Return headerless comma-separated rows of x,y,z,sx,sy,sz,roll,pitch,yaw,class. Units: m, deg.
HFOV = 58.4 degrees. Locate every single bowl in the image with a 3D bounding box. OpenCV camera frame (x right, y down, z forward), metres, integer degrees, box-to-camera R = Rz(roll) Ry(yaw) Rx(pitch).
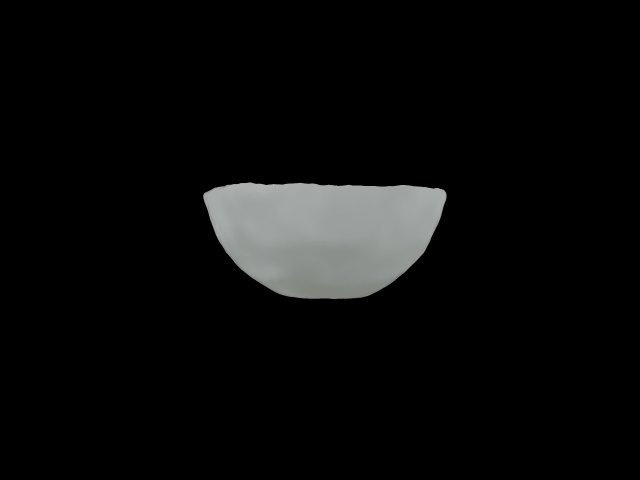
0.004,0.001,0.400,0.167,0.075,0.167,0,2,0,bowl
